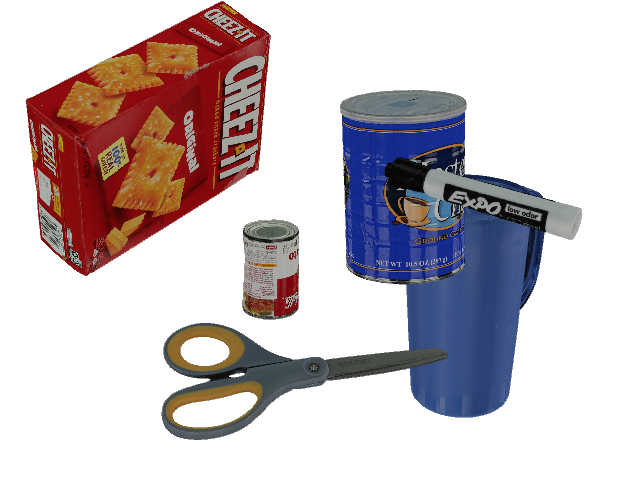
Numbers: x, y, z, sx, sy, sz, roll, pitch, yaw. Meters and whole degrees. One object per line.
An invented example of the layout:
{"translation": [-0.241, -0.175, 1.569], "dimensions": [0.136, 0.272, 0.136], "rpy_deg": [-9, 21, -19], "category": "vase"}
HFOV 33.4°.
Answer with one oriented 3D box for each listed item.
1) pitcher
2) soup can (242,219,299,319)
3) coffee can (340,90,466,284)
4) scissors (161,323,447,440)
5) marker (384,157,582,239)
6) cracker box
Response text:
{"translation": [0.160, 0.057, 1.132], "dimensions": [0.149, 0.243, 0.145], "rpy_deg": [3, 24, 9], "category": "pitcher"}
{"translation": [-0.059, 0.033, 1.266], "dimensions": [0.068, 0.102, 0.068], "rpy_deg": [1, 22, -1], "category": "soup can"}
{"translation": [0.070, -0.047, 0.890], "dimensions": [0.103, 0.140, 0.103], "rpy_deg": [-2, 19, 1], "category": "coffee can"}
{"translation": [-0.020, 0.079, 0.741], "dimensions": [0.201, 0.096, 0.016], "rpy_deg": [-19, -35, -21], "category": "scissors"}
{"translation": [0.093, -0.026, 0.627], "dimensions": [0.121, 0.020, 0.020], "rpy_deg": [19, 8, 26], "category": "marker"}
{"translation": [-0.142, -0.087, 0.920], "dimensions": [0.072, 0.164, 0.213], "rpy_deg": [38, 53, 24], "category": "cracker box"}
